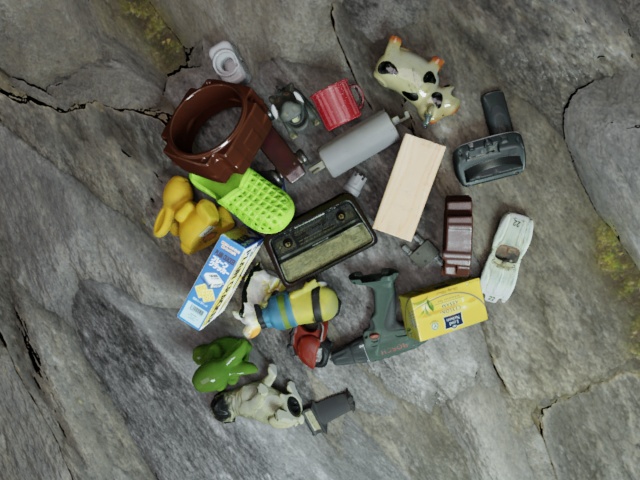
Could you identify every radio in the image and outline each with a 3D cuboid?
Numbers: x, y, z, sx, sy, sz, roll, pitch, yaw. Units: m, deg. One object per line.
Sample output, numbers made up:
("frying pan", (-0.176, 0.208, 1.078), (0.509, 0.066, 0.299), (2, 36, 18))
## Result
("radio", (-0.002, -0.004, 1.181), (0.230, 0.073, 0.131), (-27, 96, 0))

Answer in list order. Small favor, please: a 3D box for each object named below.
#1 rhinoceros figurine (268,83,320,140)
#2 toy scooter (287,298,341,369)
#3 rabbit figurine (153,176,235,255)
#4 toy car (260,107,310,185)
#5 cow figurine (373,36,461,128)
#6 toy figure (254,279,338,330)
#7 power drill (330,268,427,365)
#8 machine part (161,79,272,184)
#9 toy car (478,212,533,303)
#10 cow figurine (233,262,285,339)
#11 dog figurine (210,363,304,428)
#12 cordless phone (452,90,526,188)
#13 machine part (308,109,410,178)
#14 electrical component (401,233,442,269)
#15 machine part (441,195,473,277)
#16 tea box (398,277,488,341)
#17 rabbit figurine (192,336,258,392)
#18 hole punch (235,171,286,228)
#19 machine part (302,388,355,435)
("rhinoceros figurine", (-0.055, -0.274, 1.111), (0.073, 0.190, 0.112), (-26, 113, 8))
("toy scooter", (-0.032, 0.201, 1.237), (0.135, 0.075, 0.183), (12, 97, 6))
("rabbit figurine", (-0.302, -0.063, 1.232), (0.162, 0.122, 0.173), (-40, 77, 22))
("toy car", (-0.103, -0.206, 1.178), (0.089, 0.053, 0.202), (-38, 76, -3))
("cow figurine", (0.202, -0.318, 1.114), (0.195, 0.085, 0.127), (29, 96, 1))
("toy figure", (-0.049, 0.150, 1.167), (0.180, 0.082, 0.089), (-19, 76, -2))
("power drill", (0.118, 0.174, 1.208), (0.232, 0.086, 0.207), (-10, 94, 9))
("machine part", (-0.220, -0.233, 1.134), (0.202, 0.087, 0.201), (20, 76, 31))
("toy car", (0.397, 0.040, 1.155), (0.074, 0.056, 0.201), (17, 101, 6))
("cow figurine", (-0.153, 0.140, 1.246), (0.098, 0.068, 0.167), (32, 100, 26))
("dog figurine", (-0.152, 0.408, 1.288), (0.190, 0.121, 0.172), (-36, 89, 26))
("cordless phone", (0.342, -0.214, 1.122), (0.147, 0.088, 0.184), (-14, 86, 11))
("machine part", (0.084, -0.207, 1.153), (0.243, 0.079, 0.079), (-30, 94, 11))
("electrical component", (0.231, 0.032, 1.196), (0.094, 0.021, 0.063), (44, 103, -1))
("machine part", (0.281, -0.010, 1.110), (0.056, 0.179, 0.179), (3, 99, 11))
("tea box", (0.263, 0.144, 1.150), (0.170, 0.068, 0.098), (-16, 94, -17))
("rabbit figurine", (-0.221, 0.297, 1.232), (0.159, 0.170, 0.121), (-21, 96, 12))
("hole punch", (-0.131, -0.090, 1.209), (0.142, 0.092, 0.116), (-6, 67, 10))
("machine part", (0.022, 0.409, 1.282), (0.139, 0.039, 0.084), (-33, 84, 14))
